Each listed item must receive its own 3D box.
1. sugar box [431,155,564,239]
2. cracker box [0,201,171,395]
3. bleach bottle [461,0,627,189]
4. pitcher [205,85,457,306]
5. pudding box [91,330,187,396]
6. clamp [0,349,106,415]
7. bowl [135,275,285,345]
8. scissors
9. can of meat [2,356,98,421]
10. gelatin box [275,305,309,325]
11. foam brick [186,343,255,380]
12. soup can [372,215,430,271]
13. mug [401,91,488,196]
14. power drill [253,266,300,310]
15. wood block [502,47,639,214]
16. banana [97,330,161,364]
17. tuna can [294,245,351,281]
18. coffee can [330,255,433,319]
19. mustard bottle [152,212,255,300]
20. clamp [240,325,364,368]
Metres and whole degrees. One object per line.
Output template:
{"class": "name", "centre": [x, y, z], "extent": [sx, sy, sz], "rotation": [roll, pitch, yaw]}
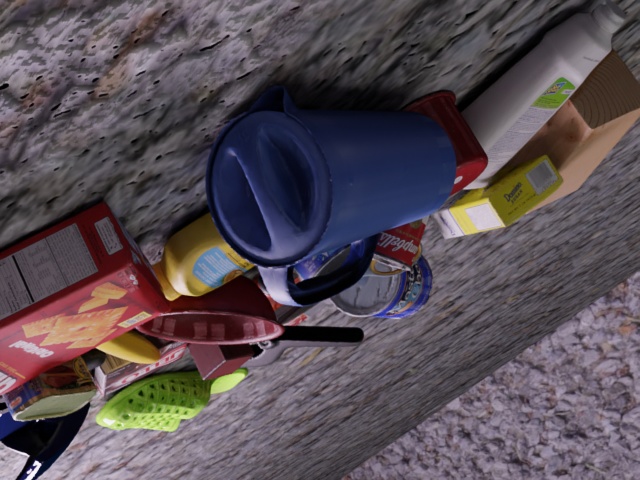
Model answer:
{"class": "sugar box", "centre": [0.204, -0.049, 1.260], "extent": [0.093, 0.048, 0.176], "rotation": [-35, -173, -16]}
{"class": "cracker box", "centre": [-0.254, 0.066, 0.953], "extent": [0.213, 0.072, 0.164], "rotation": [-27, 162, -5]}
{"class": "bleach bottle", "centre": [0.223, -0.154, 1.124], "extent": [0.102, 0.068, 0.251], "rotation": [-9, 151, -50]}
{"class": "pitcher", "centre": [0.022, -0.047, 0.964], "extent": [0.242, 0.145, 0.149], "rotation": [-13, 148, -53]}
{"class": "pudding box", "centre": [-0.215, 0.137, 1.272], "extent": [0.113, 0.039, 0.090], "rotation": [-22, 162, -22]}
{"class": "clamp", "centre": [-0.318, 0.159, 1.169], "extent": [0.171, 0.039, 0.120], "rotation": [-13, 154, -43]}
{"class": "bowl", "centre": [-0.118, 0.071, 1.154], "extent": [0.162, 0.055, 0.162], "rotation": [1, 163, 0]}
{"class": "scissors", "centre": [0.026, 0.027, 1.294], "extent": [0.201, 0.096, 0.016], "rotation": [-20, -170, -5]}
{"class": "can of meat", "centre": [-0.281, 0.132, 1.075], "extent": [0.057, 0.084, 0.102], "rotation": [-37, 161, 21]}
{"class": "gelatin box", "centre": [-0.058, 0.109, 1.462], "extent": [0.089, 0.030, 0.073], "rotation": [-34, 162, 12]}
{"class": "foam brick", "centre": [-0.128, 0.124, 1.312], "extent": [0.052, 0.078, 0.051], "rotation": [-5, 151, -49]}
{"class": "soup can", "centre": [0.084, -0.025, 1.165], "extent": [0.068, 0.069, 0.102], "rotation": [36, 74, -71]}
{"class": "mug", "centre": [0.109, -0.086, 1.096], "extent": [0.117, 0.081, 0.093], "rotation": [-34, 163, 15]}
{"class": "power drill", "centre": [-0.008, 0.001, 1.193], "extent": [0.184, 0.057, 0.187], "rotation": [-37, 162, -3]}
{"class": "wood block", "centre": [0.287, -0.127, 1.256], "extent": [0.090, 0.090, 0.206], "rotation": [-23, 161, -20]}
{"class": "banana", "centre": [-0.220, 0.104, 1.135], "extent": [0.037, 0.070, 0.198], "rotation": [-61, 171, -10]}
{"class": "tuna can", "centre": [0.011, 0.015, 1.107], "extent": [0.086, 0.034, 0.086], "rotation": [-35, 163, -12]}
{"class": "coffee can", "centre": [0.079, 0.051, 1.397], "extent": [0.103, 0.103, 0.140], "rotation": [-35, 162, 17]}
{"class": "mustard bottle", "centre": [-0.095, 0.005, 1.057], "extent": [0.192, 0.058, 0.096], "rotation": [-32, 155, 7]}
{"class": "clamp", "centre": [-0.058, 0.122, 1.378], "extent": [0.164, 0.036, 0.210], "rotation": [35, 131, -24]}
